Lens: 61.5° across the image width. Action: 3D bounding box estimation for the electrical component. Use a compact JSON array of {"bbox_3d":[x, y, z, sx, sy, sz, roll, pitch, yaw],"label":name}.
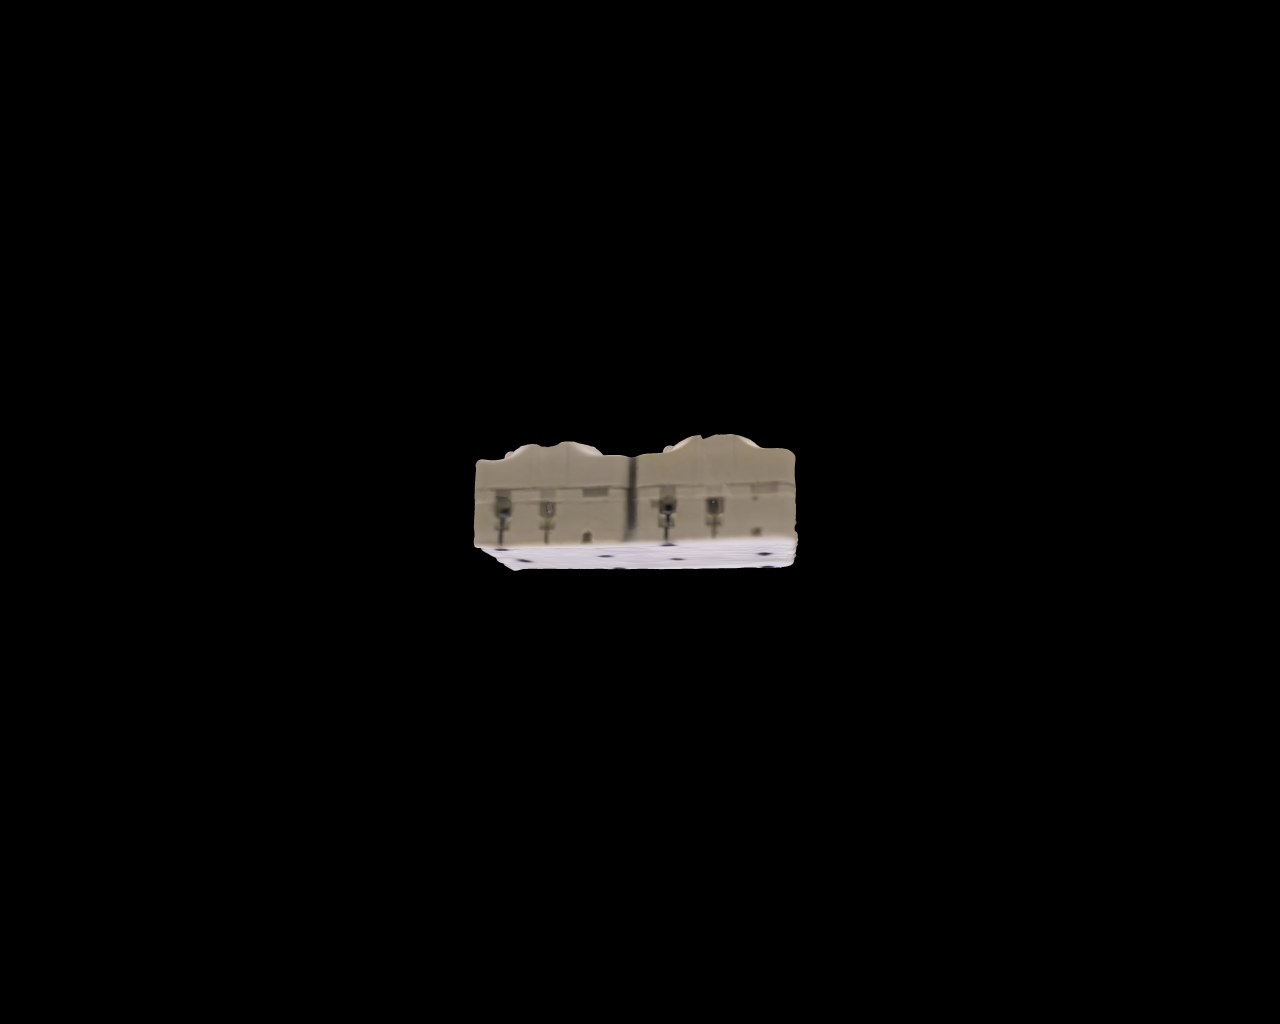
[{"bbox_3d":[0.001,-0.003,0.650,0.186,0.060,0.105,-1,-11,7],"label":"electrical component"}]
